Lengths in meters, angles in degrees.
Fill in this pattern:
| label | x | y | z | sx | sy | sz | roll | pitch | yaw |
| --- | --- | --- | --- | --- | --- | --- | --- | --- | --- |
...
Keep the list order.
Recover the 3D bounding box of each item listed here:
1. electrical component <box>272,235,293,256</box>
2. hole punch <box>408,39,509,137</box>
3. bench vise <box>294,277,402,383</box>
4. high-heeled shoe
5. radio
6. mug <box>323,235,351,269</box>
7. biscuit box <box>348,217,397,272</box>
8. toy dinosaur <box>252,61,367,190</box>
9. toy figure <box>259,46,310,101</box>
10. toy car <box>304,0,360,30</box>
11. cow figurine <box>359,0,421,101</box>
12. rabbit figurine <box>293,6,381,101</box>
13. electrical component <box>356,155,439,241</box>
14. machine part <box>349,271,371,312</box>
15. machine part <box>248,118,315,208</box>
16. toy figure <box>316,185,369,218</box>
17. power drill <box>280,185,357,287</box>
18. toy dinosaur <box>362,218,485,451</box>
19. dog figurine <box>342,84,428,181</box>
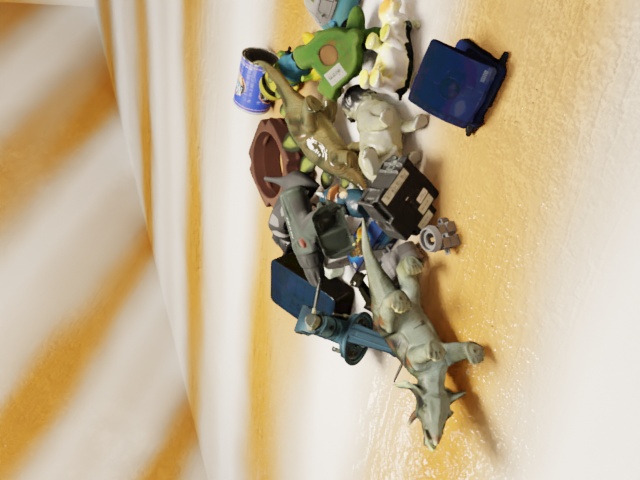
| label | x | y | z | sx | sy | sz | roll | pitch | yaw |
| --- | --- | --- | --- | --- | --- | --- | --- | --- | --- |
| electrical component | -0.088 | -0.017 | 1.425 | 0.119 | 0.075 | 0.047 | 53 | 141 | 31 |
| hole punch | 0.211 | -0.243 | 0.836 | 0.116 | 0.092 | 0.142 | 51 | 136 | 34 |
| bench vise | 0.075 | 0.200 | 1.134 | 0.241 | 0.129 | 0.223 | 13 | 156 | 31 |
| high-heeled shoe | -0.050 | -0.069 | 1.263 | 0.145 | 0.086 | 0.248 | 14 | 146 | 22 |
| radio | -0.026 | 0.135 | 1.326 | 0.230 | 0.073 | 0.131 | 30 | 127 | 38 |
| mug | 0.040 | 0.006 | 1.226 | 0.109 | 0.081 | 0.107 | 52 | -156 | -74 |
| biscuit box | 0.119 | -0.019 | 1.086 | 0.063 | 0.059 | 0.202 | 63 | 145 | 29 |
| toy dinosaur | -0.017 | -0.244 | 1.172 | 0.471 | 0.105 | 0.198 | 61 | 148 | 12 |
| toy figure | -0.083 | -0.397 | 1.281 | 0.180 | 0.089 | 0.082 | -19 | 75 | 62 |
| toy car | 0.023 | -0.483 | 1.063 | 0.109 | 0.103 | 0.161 | 60 | 147 | 29 |
| cow figurine | 0.134 | -0.337 | 0.947 | 0.068 | 0.098 | 0.167 | 16 | 94 | 61 |
| rabbit figurine | 0.041 | -0.367 | 1.034 | 0.121 | 0.170 | 0.159 | 42 | 114 | -4 |
| electrical component | 0.145 | -0.067 | 0.954 | 0.134 | 0.115 | 0.058 | 44 | 169 | -31 |
| machine part | 0.107 | 0.123 | 1.125 | 0.138 | 0.039 | 0.084 | 56 | 170 | -33 |
| machine part | -0.100 | -0.196 | 1.379 | 0.201 | 0.087 | 0.201 | 63 | 147 | 23 |
| toy figure | 0.051 | -0.078 | 1.076 | 0.155 | 0.058 | 0.064 | 25 | 138 | 57 |
| power drill | -0.002 | -0.003 | 1.101 | 0.207 | 0.086 | 0.231 | -174 | 64 | -73 |
| toy dinosaur | 0.160 | 0.165 | 0.989 | 0.405 | 0.131 | 0.192 | 64 | 149 | 21 |
| dog figurine | 0.098 | -0.199 | 1.030 | 0.191 | 0.121 | 0.172 | 45 | 117 | 54 |
